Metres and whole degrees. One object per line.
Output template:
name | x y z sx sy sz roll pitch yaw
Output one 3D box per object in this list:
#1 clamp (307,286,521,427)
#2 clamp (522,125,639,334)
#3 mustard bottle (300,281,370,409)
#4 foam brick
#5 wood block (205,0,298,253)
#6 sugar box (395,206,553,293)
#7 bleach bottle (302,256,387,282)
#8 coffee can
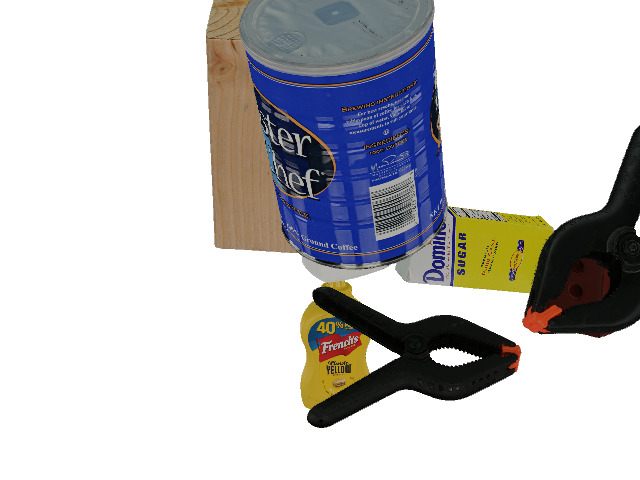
clamp | 0.085 0.118 1.023 0.210 0.164 0.036 6 -43 6
clamp | 0.212 0.012 0.707 0.120 0.171 0.039 42 -11 13
mustard bottle | 0.021 0.131 1.428 0.096 0.192 0.058 -2 18 -6
foam brick | 0.230 0.037 0.912 0.053 0.078 0.051 12 21 42
wood block | -0.037 -0.094 0.837 0.091 0.206 0.090 4 44 1
sugar box | 0.187 0.010 1.299 0.176 0.093 0.048 4 22 -19
bleach bottle | 0.033 -0.082 1.131 0.102 0.251 0.068 -15 34 -28
coffee can | 0.017 -0.069 0.601 0.103 0.140 0.103 -6 42 5
